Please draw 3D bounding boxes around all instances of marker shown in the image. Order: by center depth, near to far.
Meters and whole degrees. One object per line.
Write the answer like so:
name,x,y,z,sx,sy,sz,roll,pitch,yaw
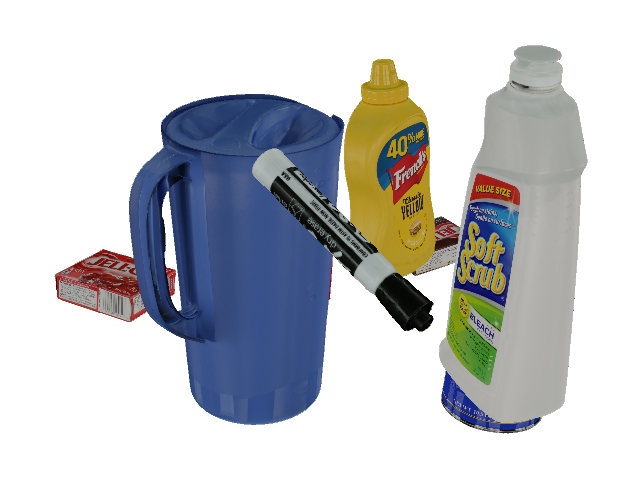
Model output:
marker,0.011,0.000,0.518,0.121,0.020,0.020,46,22,24

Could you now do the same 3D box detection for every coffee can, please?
coffee can,0.178,0.102,1.046,0.103,0.140,0.103,4,23,-2

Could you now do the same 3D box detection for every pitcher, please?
pitcher,-0.059,0.020,0.819,0.149,0.243,0.145,1,26,-1

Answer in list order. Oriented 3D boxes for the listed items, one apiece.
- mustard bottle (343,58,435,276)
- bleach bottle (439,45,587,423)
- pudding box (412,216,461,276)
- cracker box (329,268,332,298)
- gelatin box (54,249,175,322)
mustard bottle,0.061,-0.065,0.948,0.058,0.192,0.096,15,30,39
bleach bottle,0.128,-0.007,0.701,0.068,0.251,0.103,-12,32,-18
pudding box,0.164,0.007,1.605,0.113,0.039,0.090,-19,29,-22
cracker box,-0.068,-0.038,1.216,0.164,0.214,0.072,13,22,25
gelatin box,-0.194,0.041,1.014,0.089,0.030,0.073,15,25,24
